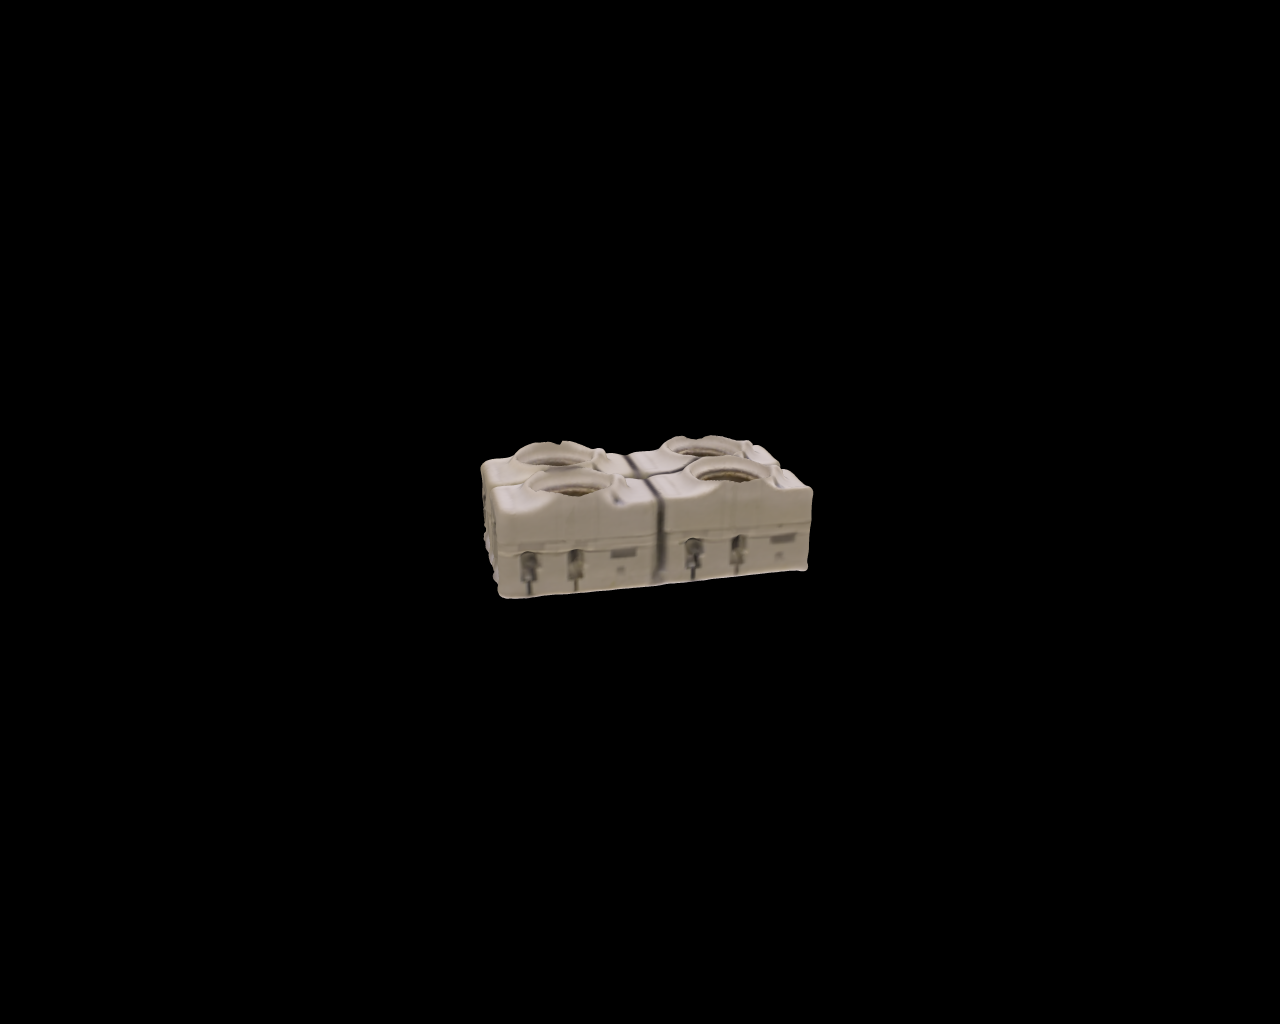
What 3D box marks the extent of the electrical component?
[{"bbox_3d":[0.001,-0.003,0.650,0.186,0.060,0.105,-4,20,-12],"label":"electrical component"}]
